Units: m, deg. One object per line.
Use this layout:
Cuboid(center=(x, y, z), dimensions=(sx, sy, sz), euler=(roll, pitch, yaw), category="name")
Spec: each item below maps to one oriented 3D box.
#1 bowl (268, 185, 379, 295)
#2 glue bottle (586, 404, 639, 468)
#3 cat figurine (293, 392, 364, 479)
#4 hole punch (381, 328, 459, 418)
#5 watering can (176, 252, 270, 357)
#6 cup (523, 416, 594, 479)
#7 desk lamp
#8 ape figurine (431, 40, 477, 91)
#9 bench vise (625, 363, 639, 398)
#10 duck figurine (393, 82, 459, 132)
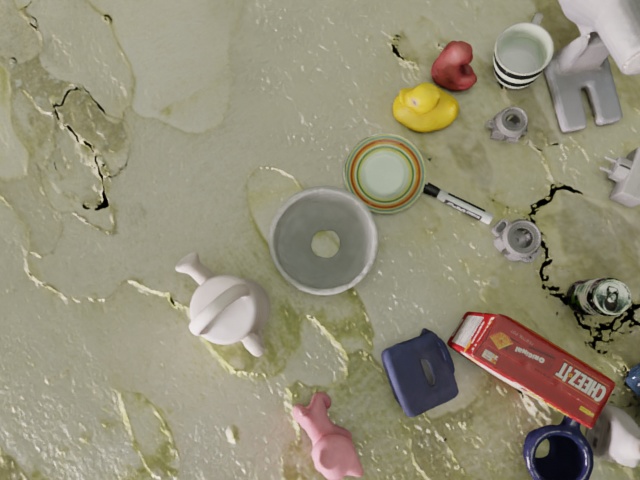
Cuboid(center=(0.008, 0.003, 0.891), dimensions=(0.167, 0.075, 0.167), euler=(0, 84, 4), category="bowl")
Cuboid(center=(0.417, 0.275, 0.785), dimensions=(0.037, 0.173, 0.078), euler=(14, 85, 6), category="glue bottle")
Cuboid(center=(0.008, 0.294, 0.837), dimensions=(0.067, 0.118, 0.128), euler=(-35, 83, -1), category="cat figurine")
Cuboid(center=(0.150, 0.195, 0.852), dimensions=(0.101, 0.091, 0.108), euler=(-21, 83, 1), category="hole punch")
Cuboid(center=(-0.142, 0.096, 0.830), dimensions=(0.172, 0.194, 0.101), euler=(29, 86, 6), category="watering can")
Cuboid(center=(0.337, 0.294, 0.828), dimensions=(0.091, 0.095, 0.118), euler=(22, 85, 6), category="cup")
Cuboid(center=(0.411, -0.290, 0.828), dimensions=(0.118, 0.213, 0.203), euler=(-13, 83, 2), category="desk lamp")
Cuboid(center=(0.216, -0.281, 0.901), dimensions=(0.076, 0.092, 0.078), euler=(-4, 83, 3), category="ape figurine")
Cuboid(center=(0.531, 0.255, 0.757), dimensions=(0.207, 0.220, 0.121), euler=(37, 87, 7), category="bench vise")
Cuboid(center=(0.169, -0.217, 0.900), dimensions=(0.104, 0.086, 0.077), euler=(8, 84, 5), category="duck figurine")
